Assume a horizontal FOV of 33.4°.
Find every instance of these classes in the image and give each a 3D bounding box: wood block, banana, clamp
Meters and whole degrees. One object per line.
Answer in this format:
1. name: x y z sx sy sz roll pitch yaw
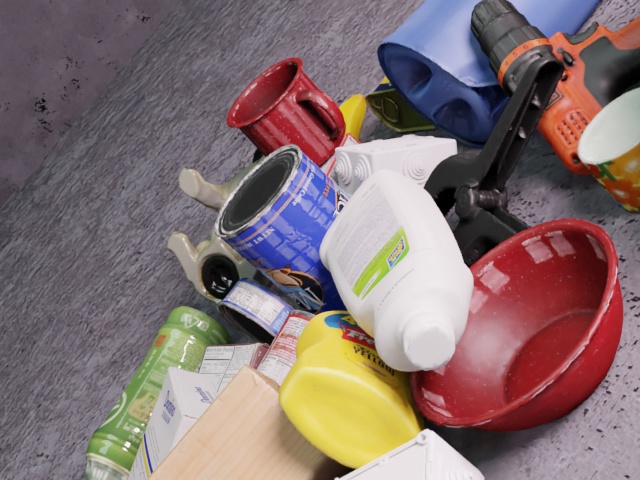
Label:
1. wood block: -0.078 0.199 0.755 0.206 0.091 0.090 -49 -19 -4
2. banana: 0.037 -0.108 1.168 0.069 0.037 0.198 -27 26 4
3. clamp: 0.127 -0.040 0.819 0.210 0.036 0.164 -16 71 62

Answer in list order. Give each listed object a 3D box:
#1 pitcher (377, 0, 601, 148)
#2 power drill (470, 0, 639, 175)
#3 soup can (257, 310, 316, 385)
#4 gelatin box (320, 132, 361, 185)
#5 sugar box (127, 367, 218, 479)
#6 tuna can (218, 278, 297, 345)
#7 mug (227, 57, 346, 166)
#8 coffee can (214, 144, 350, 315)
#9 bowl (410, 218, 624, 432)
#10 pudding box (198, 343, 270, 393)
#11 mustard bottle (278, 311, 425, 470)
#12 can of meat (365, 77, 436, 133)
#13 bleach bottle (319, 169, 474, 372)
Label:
1. pitcher: 0.170 -0.215 0.977 0.242 0.149 0.145 -49 -16 -10
2. power drill: 0.221 -0.165 0.813 0.188 0.057 0.184 -40 57 19
3. soup can: -0.022 0.116 0.860 0.102 0.068 0.069 -57 24 -20
4. gelatin box: 0.028 -0.047 1.029 0.030 0.073 0.089 -22 34 47
5. sugar box: -0.127 0.202 0.865 0.176 0.048 0.093 -66 21 11
6. tuna can: -0.048 0.072 0.956 0.033 0.086 0.086 -53 23 -17
7. mug: -0.021 -0.115 1.017 0.117 0.081 0.093 -8 43 50
8. coffee can: -0.006 0.001 0.924 0.103 0.140 0.103 -39 24 20
9. bowl: 0.134 0.064 0.677 0.162 0.055 0.162 -40 24 21
10. pudding box: -0.079 0.146 0.921 0.090 0.039 0.113 -11 56 55
11. mustard bottle: 0.027 0.095 0.759 0.058 0.096 0.191 -59 2 13
12. can of meat: 0.107 -0.162 1.096 0.084 0.057 0.102 -53 23 -17
13. bleach bottle: 0.053 0.029 0.737 0.103 0.068 0.251 -56 13 14
